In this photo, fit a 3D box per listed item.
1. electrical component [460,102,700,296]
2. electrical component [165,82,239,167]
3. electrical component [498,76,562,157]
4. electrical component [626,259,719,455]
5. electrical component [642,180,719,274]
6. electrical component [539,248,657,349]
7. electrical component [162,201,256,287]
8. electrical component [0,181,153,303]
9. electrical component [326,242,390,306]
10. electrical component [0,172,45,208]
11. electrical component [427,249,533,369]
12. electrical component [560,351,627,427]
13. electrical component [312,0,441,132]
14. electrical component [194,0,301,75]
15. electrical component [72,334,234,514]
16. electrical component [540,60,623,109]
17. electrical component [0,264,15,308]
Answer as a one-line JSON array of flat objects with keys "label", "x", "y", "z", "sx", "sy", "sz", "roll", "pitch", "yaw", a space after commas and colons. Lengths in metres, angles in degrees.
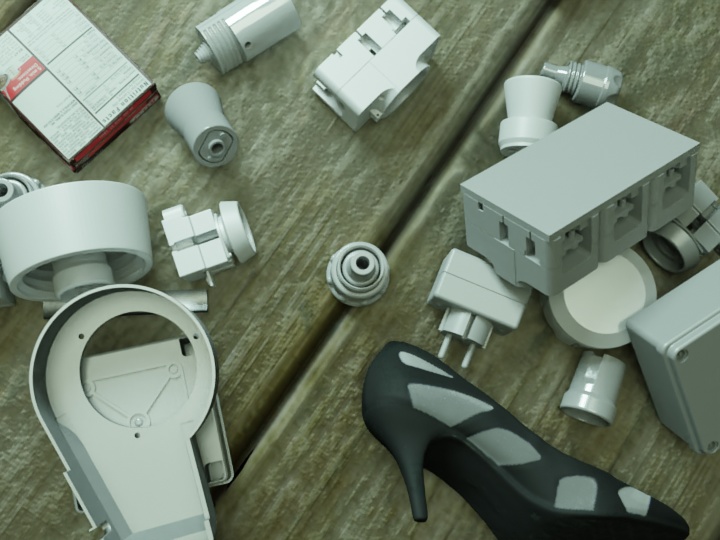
[{"label": "electrical component", "x": 0.159, "y": -0.051, "z": 0.776, "sx": 0.150, "sy": 0.061, "sz": 0.089, "roll": -30, "pitch": 43, "yaw": -24}, {"label": "electrical component", "x": -0.115, "y": -0.105, "z": 0.793, "sx": 0.044, "sy": 0.044, "sz": 0.065, "roll": -26, "pitch": 42, "yaw": -8}, {"label": "electrical component", "x": 0.131, "y": -0.116, "z": 0.827, "sx": 0.045, "sy": 0.045, "sz": 0.055, "roll": 7, "pitch": 80, "yaw": -3}, {"label": "electrical component", "x": 0.262, "y": 0.059, "z": 0.777, "sx": 0.109, "sy": 0.056, "sz": 0.108, "roll": -32, "pitch": 120, "yaw": -8}, {"label": "electrical component", "x": 0.250, "y": -0.030, "z": 0.820, "sx": 0.055, "sy": 0.048, "sz": 0.066, "roll": -41, "pitch": 85, "yaw": -17}, {"label": "electrical component", "x": 0.176, "y": 0.020, "z": 0.804, "sx": 0.080, "sy": 0.051, "sz": 0.080, "roll": 1, "pitch": 80, "yaw": -3}, {"label": "electrical component", "x": -0.110, "y": -0.022, "z": 0.795, "sx": 0.055, "sy": 0.048, "sz": 0.066, "roll": -20, "pitch": 83, "yaw": 1}, {"label": "electrical component", "x": -0.197, "y": -0.012, "z": 0.752, "sx": 0.108, "sy": 0.108, "sz": 0.060, "roll": -14, "pitch": 74, "yaw": -6}, {"label": "electrical component", "x": 0.000, "y": 0.000, "z": 0.790, "sx": 0.048, "sy": 0.062, "sz": 0.048, "roll": 1, "pitch": 81, "yaw": -4}, {"label": "electrical component", "x": -0.253, "y": -0.051, "z": 0.781, "sx": 0.048, "sy": 0.062, "sz": 0.048, "roll": 1, "pitch": 81, "yaw": -4}, {"label": "electrical component", "x": 0.082, "y": 0.034, "z": 0.797, "sx": 0.066, "sy": 0.047, "sz": 0.076, "roll": 22, "pitch": 80, "yaw": 0}, {"label": "electrical component", "x": 0.175, "y": 0.088, "z": 0.799, "sx": 0.040, "sy": 0.040, "sz": 0.046, "roll": 22, "pitch": 74, "yaw": 0}, {"label": "electrical component", "x": 0.015, "y": -0.155, "z": 0.822, "sx": 0.056, "sy": 0.050, "sz": 0.089, "roll": 44, "pitch": 81, "yaw": 4}, {"label": "electrical component", "x": -0.091, "y": -0.183, "z": 0.824, "sx": 0.081, "sy": 0.043, "sz": 0.043, "roll": -34, "pitch": 84, "yaw": -9}, {"label": "electrical component", "x": -0.154, "y": 0.109, "z": 0.764, "sx": 0.109, "sy": 0.056, "sz": 0.108, "roll": -12, "pitch": 81, "yaw": -6}, {"label": "electrical component", "x": 0.172, "y": -0.148, "z": 0.840, "sx": 0.061, "sy": 0.035, "sz": 0.035, "roll": 18, "pitch": 80, "yaw": 2}, {"label": "electrical component", "x": -0.300, "y": 0.009, "z": 0.774, "sx": 0.089, "sy": 0.050, "sz": 0.055, "roll": -6, "pitch": 81, "yaw": -4}]
